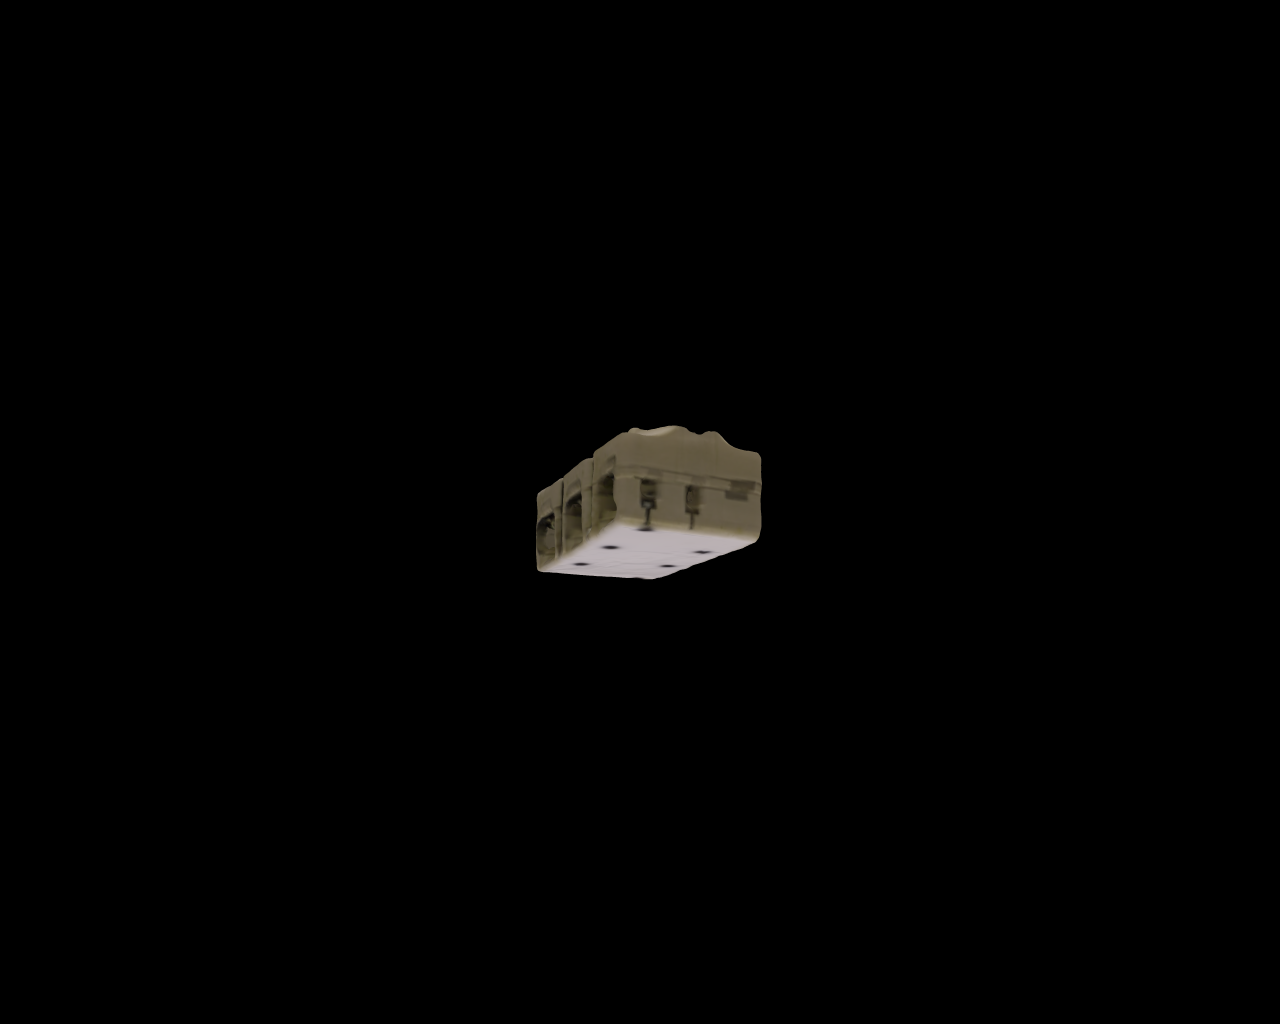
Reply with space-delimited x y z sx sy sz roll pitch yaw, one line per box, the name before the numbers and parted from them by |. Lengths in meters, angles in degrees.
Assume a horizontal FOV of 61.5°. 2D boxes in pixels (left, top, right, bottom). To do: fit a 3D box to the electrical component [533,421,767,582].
electrical component | 0.001 -0.003 0.650 0.089 0.062 0.150 6 -15 -23
